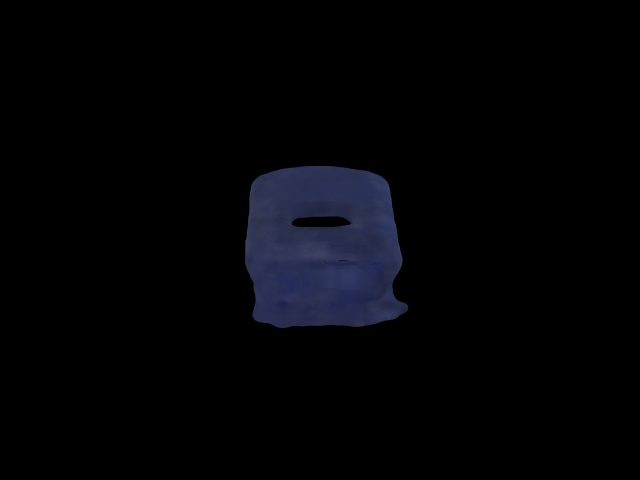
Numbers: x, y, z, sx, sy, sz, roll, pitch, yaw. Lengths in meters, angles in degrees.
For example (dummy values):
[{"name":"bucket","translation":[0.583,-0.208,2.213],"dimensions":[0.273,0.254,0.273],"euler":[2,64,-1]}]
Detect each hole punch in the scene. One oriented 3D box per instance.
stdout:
[{"name":"hole punch","translation":[0.004,0.001,0.400],"dimensions":[0.108,0.091,0.101],"euler":[-1,19,-3]}]
